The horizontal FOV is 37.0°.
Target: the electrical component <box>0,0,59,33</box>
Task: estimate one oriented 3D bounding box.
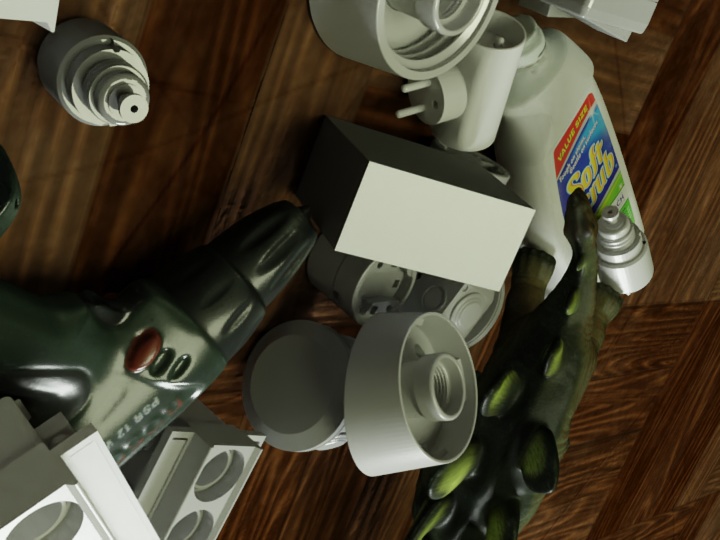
[{"bbox_3d":[-0.143,-0.129,0.410,0.081,0.042,0.063,-8,121,-47],"label":"electrical component"}]

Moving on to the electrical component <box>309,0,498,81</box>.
[{"bbox_3d":[0.032,-0.154,0.577,0.108,0.060,0.108,-30,137,-32],"label":"electrical component"}]

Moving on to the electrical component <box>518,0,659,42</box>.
[{"bbox_3d":[0.143,-0.186,0.680,0.096,0.062,0.061,-3,120,-48],"label":"electrical component"}]

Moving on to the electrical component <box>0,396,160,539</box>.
[{"bbox_3d":[-0.140,0.115,0.476,0.079,0.063,0.121,-35,145,-19],"label":"electrical component"}]

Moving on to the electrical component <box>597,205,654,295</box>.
[{"bbox_3d":[0.186,-0.017,0.770,0.040,0.040,0.078,-45,139,-14],"label":"electrical component"}]

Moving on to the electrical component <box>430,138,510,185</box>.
[{"bbox_3d":[0.062,-0.053,0.700,0.055,0.055,0.047,3,119,-50],"label":"electrical component"}]

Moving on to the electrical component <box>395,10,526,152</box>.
[{"bbox_3d":[0.056,-0.110,0.648,0.079,0.043,0.077,-20,144,-28],"label":"electrical component"}]

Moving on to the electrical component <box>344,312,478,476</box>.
[{"bbox_3d":[0.027,0.073,0.650,0.099,0.064,0.099,19,66,-52],"label":"electrical component"}]

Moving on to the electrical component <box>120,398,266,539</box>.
[{"bbox_3d":[-0.118,0.139,0.634,0.079,0.063,0.121,15,105,-53],"label":"electrical component"}]

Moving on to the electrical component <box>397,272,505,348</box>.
[{"bbox_3d":[0.051,0.012,0.717,0.080,0.080,0.051,-56,140,1],"label":"electrical component"}]

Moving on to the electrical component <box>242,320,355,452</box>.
[{"bbox_3d":[-0.029,0.073,0.672,0.080,0.080,0.051,-60,149,6],"label":"electrical component"}]

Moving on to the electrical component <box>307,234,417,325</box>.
[{"bbox_3d":[0.000,0.000,0.674,0.055,0.047,0.055,-30,137,-32],"label":"electrical component"}]

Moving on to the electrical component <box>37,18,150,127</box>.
[{"bbox_3d":[-0.110,-0.081,0.461,0.040,0.078,0.040,-16,123,-26],"label":"electrical component"}]
